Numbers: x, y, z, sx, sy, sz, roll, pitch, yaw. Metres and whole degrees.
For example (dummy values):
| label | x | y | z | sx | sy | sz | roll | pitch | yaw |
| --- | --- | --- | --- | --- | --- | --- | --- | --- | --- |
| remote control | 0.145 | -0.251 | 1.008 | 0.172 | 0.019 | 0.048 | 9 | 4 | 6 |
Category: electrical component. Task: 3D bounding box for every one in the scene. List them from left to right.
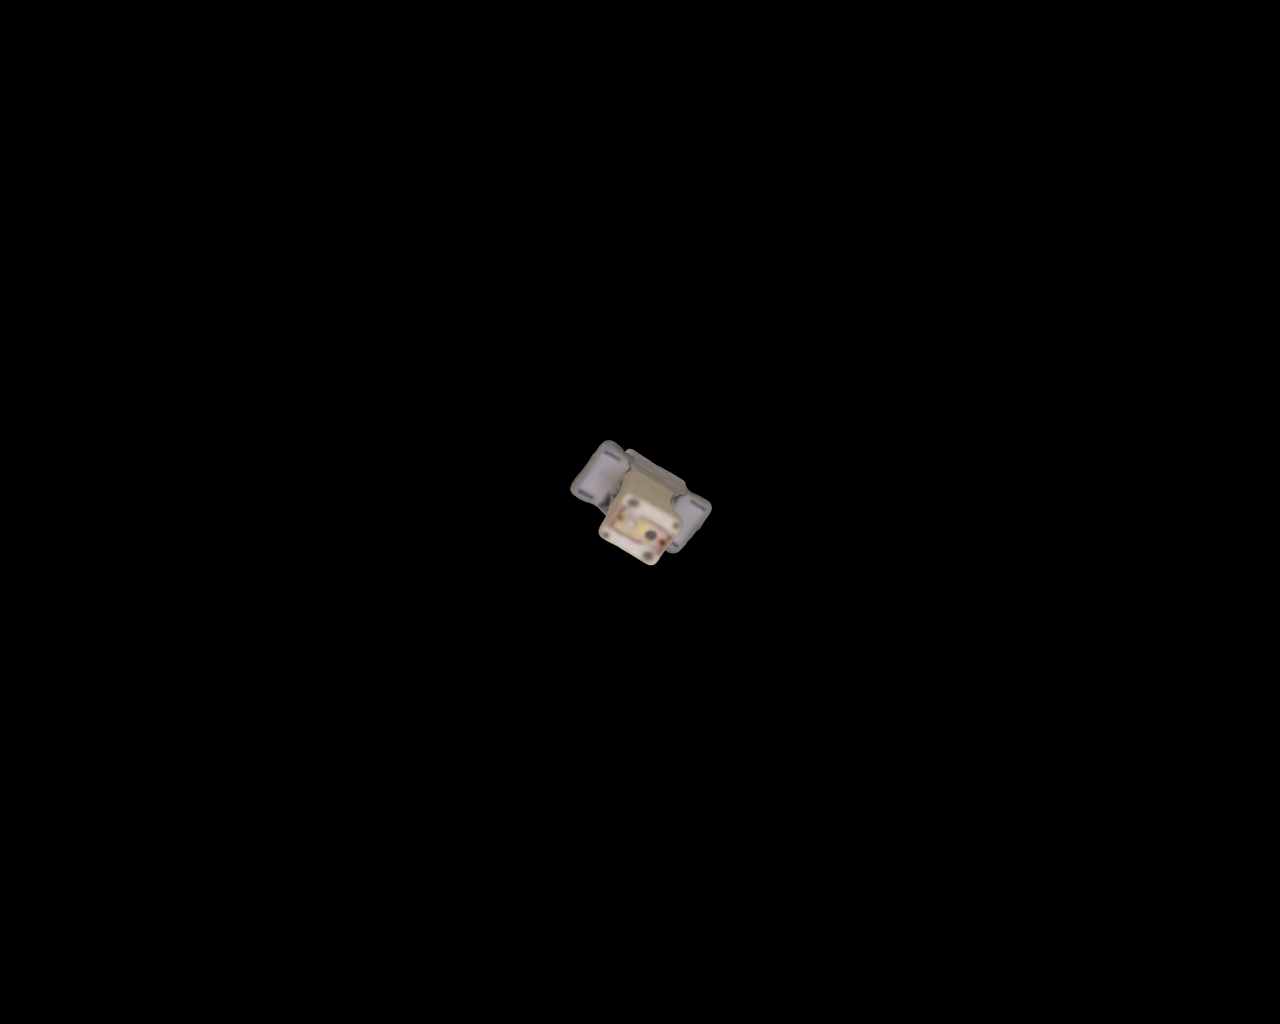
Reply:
| label | x | y | z | sx | sy | sz | roll | pitch | yaw |
| --- | --- | --- | --- | --- | --- | --- | --- | --- | --- |
| electrical component | 0.001 | -0.003 | 0.650 | 0.081 | 0.042 | 0.064 | 30 | 23 | -14 |
